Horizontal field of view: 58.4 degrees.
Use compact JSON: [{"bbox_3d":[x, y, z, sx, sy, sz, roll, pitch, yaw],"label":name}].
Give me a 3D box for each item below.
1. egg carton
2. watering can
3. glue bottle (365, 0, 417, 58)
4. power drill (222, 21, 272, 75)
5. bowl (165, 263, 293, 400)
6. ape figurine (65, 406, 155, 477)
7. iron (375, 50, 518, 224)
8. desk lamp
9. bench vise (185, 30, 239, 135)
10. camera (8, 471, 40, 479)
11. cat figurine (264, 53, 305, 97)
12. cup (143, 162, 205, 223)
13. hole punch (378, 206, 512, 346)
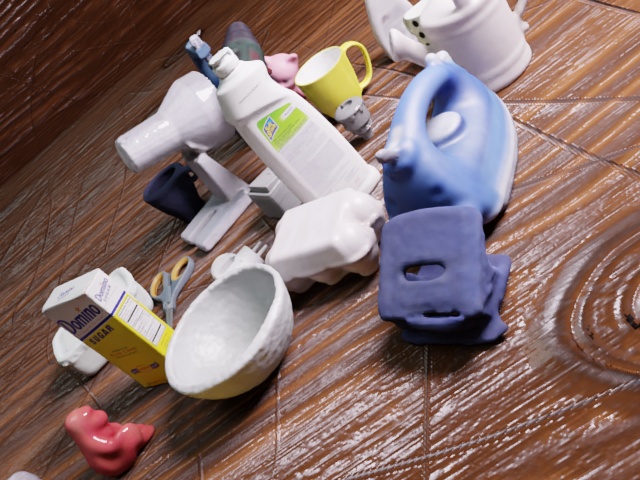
[{"bbox_3d":[0.006,0.002,0.669,0.150,0.070,0.107,-19,39,34],"label":"egg carton"},{"bbox_3d":[0.166,-0.273,0.696,0.173,0.195,0.100,-44,32,-1],"label":"watering can"},{"bbox_3d":[0.099,-0.377,0.911,0.078,0.174,0.037,-37,33,10],"label":"glue bottle"},{"bbox_3d":[-0.076,-0.215,0.883,0.075,0.209,0.229,-31,34,19],"label":"power drill"},{"bbox_3d":[-0.088,0.112,0.640,0.167,0.075,0.167,-28,35,23],"label":"bowl"},{"bbox_3d":[-0.256,0.228,0.673,0.076,0.092,0.077,-53,33,-16],"label":"ape figurine"},{"bbox_3d":[0.129,-0.120,0.608,0.118,0.142,0.258,-11,44,41],"label":"iron"},{"bbox_3d":[-0.201,-0.127,0.913,0.203,0.214,0.117,-53,33,-15],"label":"desk lamp"},{"bbox_3d":[-0.190,-0.284,1.077,0.206,0.220,0.121,0,52,48],"label":"bench vise"},{"bbox_3d":[-0.374,0.357,0.645,0.137,0.101,0.143,-39,32,7],"label":"camera"},{"bbox_3d":[-0.076,-0.305,1.073,0.127,0.118,0.067,13,62,53],"label":"cat figurine"},{"bbox_3d":[-0.239,-0.082,1.014,0.117,0.095,0.091,-26,36,25],"label":"cup"},{"bbox_3d":[0.104,0.033,0.504,0.108,0.091,0.101,-10,45,42],"label":"hole punch"}]
